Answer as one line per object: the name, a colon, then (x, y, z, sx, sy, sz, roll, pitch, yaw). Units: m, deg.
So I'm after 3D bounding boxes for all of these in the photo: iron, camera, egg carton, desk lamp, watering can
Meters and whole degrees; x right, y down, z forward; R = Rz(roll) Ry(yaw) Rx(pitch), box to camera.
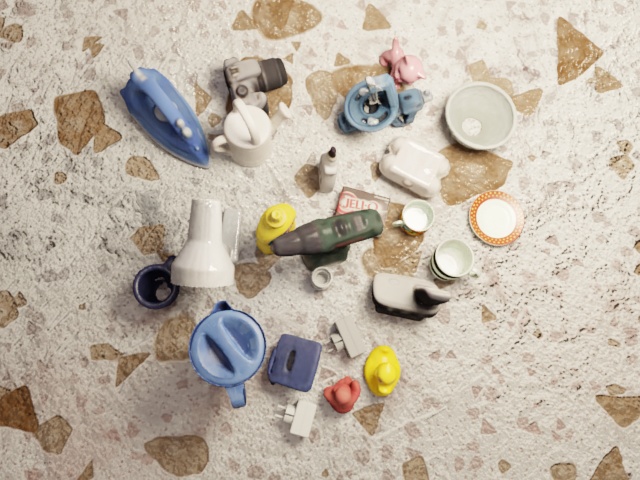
iron: (-0.326, -0.273, 1.237, 0.119, 0.141, 0.258, -41, 83, -11)
camera: (-0.139, -0.354, 1.291, 0.137, 0.101, 0.143, -19, 80, -8)
egg carton: (0.213, -0.164, 1.292, 0.150, 0.069, 0.107, 27, 77, 2)
desk lamp: (-0.223, 0.008, 1.146, 0.118, 0.213, 0.203, 3, 77, -3)
watering can: (-0.147, -0.240, 1.217, 0.101, 0.194, 0.173, 41, 78, 5)

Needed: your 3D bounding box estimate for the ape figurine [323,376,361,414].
ape figurine: (0.046, 0.315, 1.162, 0.078, 0.092, 0.076, 6, 77, -3)

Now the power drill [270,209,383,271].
power drill: (0.011, 0.004, 1.168, 0.230, 0.208, 0.075, -19, 79, -8)

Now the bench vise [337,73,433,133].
bench vise: (0.144, -0.317, 1.244, 0.207, 0.219, 0.121, -31, 81, -10)

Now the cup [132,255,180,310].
cup: (-0.323, 0.089, 1.181, 0.091, 0.095, 0.118, 26, 77, 2)

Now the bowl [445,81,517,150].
bowl: (0.364, -0.276, 1.326, 0.167, 0.074, 0.167, 1, 77, -4)

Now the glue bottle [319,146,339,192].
glue bottle: (0.021, -0.161, 1.224, 0.037, 0.173, 0.078, -1, 77, -4)

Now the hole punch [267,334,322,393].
hole punch: (-0.053, 0.252, 1.168, 0.101, 0.091, 0.109, 16, 77, -1)

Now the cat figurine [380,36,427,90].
cat figurine: (0.194, -0.407, 1.320, 0.067, 0.117, 0.128, -20, 80, -8)

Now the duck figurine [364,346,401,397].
duck figurine: (0.133, 0.270, 1.182, 0.077, 0.086, 0.104, 6, 77, -3)

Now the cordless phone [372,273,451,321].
cordless phone: (0.186, 0.107, 1.171, 0.147, 0.185, 0.094, 8, 77, -2)
